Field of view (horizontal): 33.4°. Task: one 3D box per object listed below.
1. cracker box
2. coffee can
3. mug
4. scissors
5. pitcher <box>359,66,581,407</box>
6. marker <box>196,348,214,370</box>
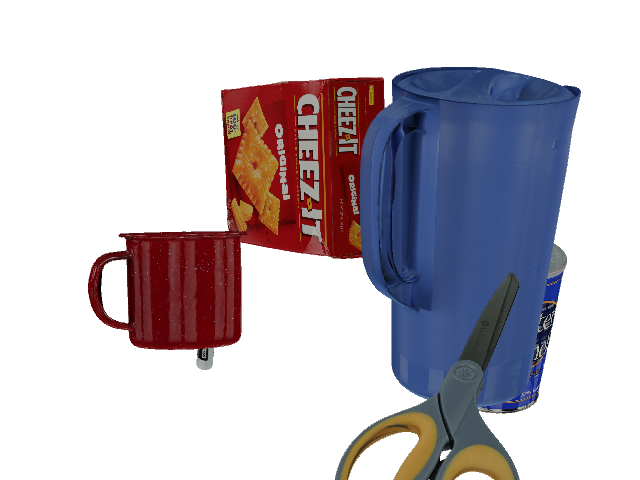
[{"bbox_3d":[-0.021,-0.073,1.047,0.072,0.164,0.214,-6,8,-30],"label":"cracker box"},{"bbox_3d":[0.161,0.071,0.975,0.103,0.140,0.103,5,23,-2],"label":"coffee can"},{"bbox_3d":[-0.109,0.035,0.767,0.117,0.081,0.093,-2,1,-30],"label":"mug"},{"bbox_3d":[0.087,0.085,0.549,0.096,0.016,0.201,26,45,31],"label":"scissors"},{"bbox_3d":[0.104,-0.002,0.791,0.149,0.243,0.145,4,19,5],"label":"pitcher"},{"bbox_3d":[-0.125,0.095,1.193,0.020,0.121,0.020,6,36,-5],"label":"marker"}]
